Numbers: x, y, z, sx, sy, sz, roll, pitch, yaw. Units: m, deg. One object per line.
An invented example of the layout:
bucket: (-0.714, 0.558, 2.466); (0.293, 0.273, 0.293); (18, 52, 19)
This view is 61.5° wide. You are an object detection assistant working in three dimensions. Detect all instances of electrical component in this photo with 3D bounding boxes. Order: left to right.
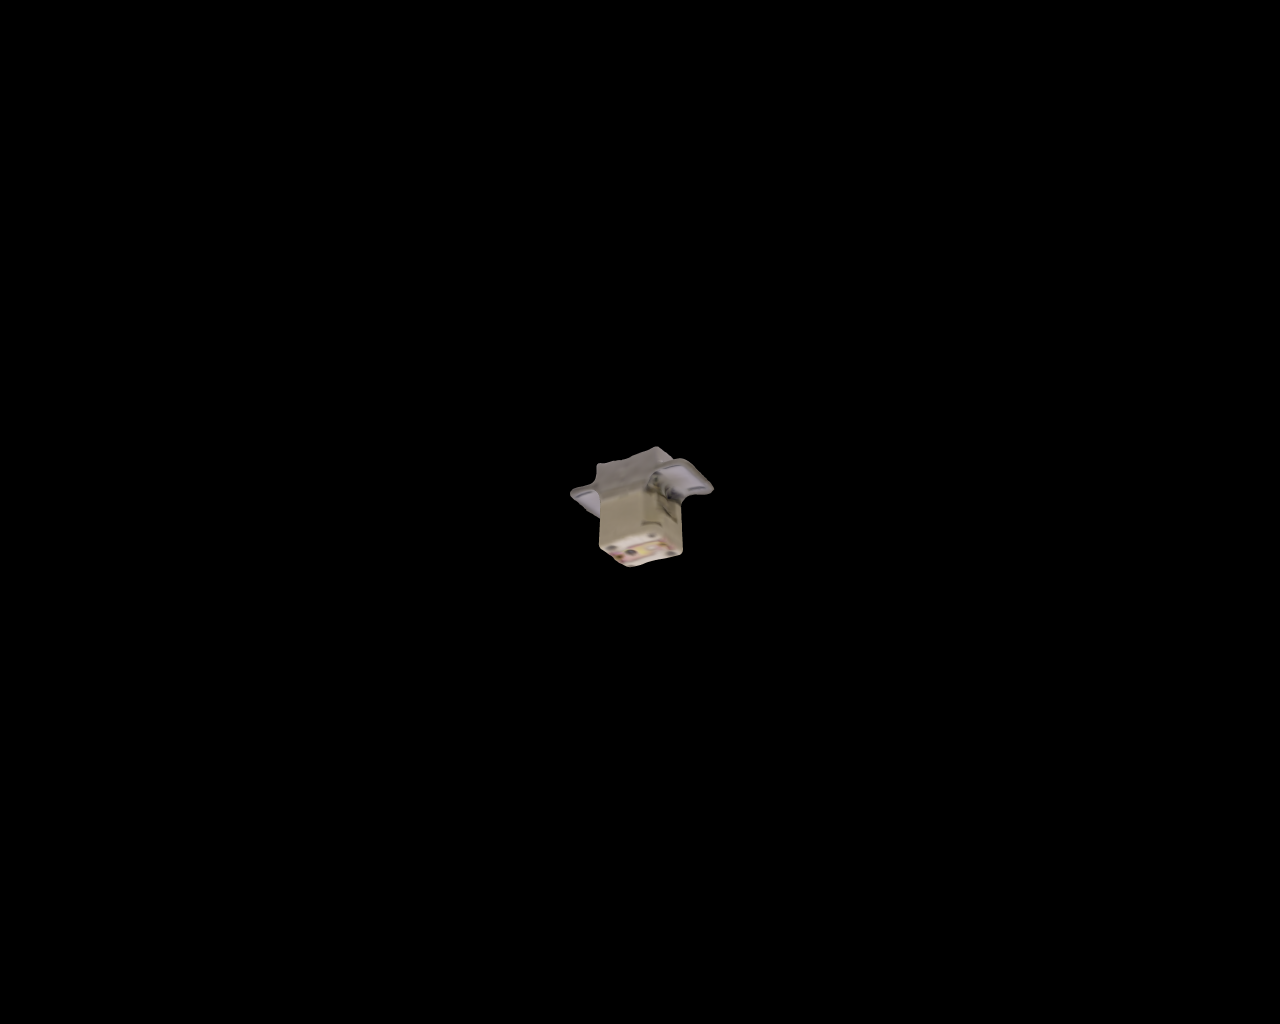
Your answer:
electrical component: (0.001, -0.003, 0.650); (0.081, 0.064, 0.042); (-15, -32, 27)
